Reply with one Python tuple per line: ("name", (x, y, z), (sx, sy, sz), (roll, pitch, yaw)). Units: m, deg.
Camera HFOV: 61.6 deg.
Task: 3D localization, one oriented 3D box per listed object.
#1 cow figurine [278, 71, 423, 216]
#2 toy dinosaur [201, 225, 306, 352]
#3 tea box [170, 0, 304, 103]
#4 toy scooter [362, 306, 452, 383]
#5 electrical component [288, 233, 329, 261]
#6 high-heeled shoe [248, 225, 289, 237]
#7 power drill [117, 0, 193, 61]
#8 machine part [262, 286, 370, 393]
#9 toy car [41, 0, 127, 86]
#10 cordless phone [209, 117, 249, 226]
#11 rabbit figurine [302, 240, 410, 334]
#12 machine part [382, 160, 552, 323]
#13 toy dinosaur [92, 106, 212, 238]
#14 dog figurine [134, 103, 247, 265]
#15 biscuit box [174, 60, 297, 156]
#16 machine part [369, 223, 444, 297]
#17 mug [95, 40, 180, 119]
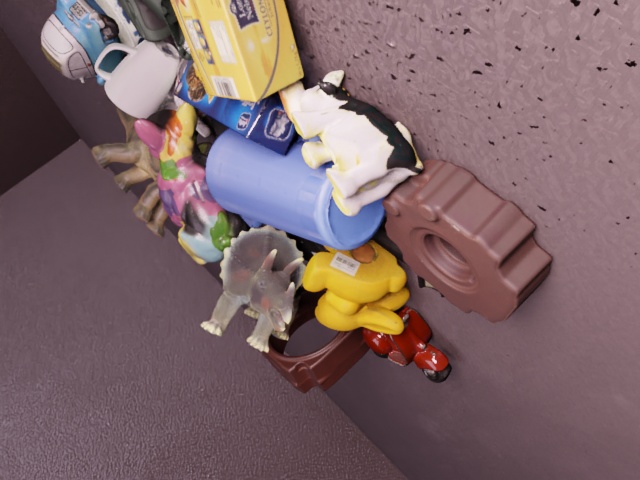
("cow figurine", (0.025, -0.110, 0.525), (0.167, 0.098, 0.068), (60, 176, 29))
("toy dinosaur", (-0.079, 0.068, 0.898), (0.131, 0.192, 0.405), (26, -174, 4))
("tea box", (-0.088, -0.223, 0.503), (0.098, 0.068, 0.169), (23, 139, 44))
("toy scooter", (0.126, 0.149, 0.870), (0.184, 0.075, 0.135), (22, 151, 50))
("electrical component", (-0.002, -0.003, 0.874), (0.134, 0.058, 0.115), (56, 164, -27))
("high-heeled shoe", (-0.157, -0.036, 1.004), (0.249, 0.145, 0.086), (36, 134, 49))
("power drill", (-0.210, -0.318, 0.640), (0.207, 0.086, 0.231), (36, 162, 24))
("machine part", (-0.013, 0.190, 1.088), (0.201, 0.201, 0.087), (28, 151, 49))
("toy car", (-0.354, -0.289, 0.796), (0.109, 0.103, 0.161), (47, 166, -3))
("cordless phone", (-0.139, -0.131, 0.926), (0.184, 0.089, 0.146), (54, 167, 20))
("rabbit figurine", (0.053, 0.074, 0.791), (0.162, 0.122, 0.173), (20, 135, -2))
("machine part", (0.139, 0.006, 0.538), (0.179, 0.056, 0.179), (42, 164, 15))
("toy dinosaur", (-0.308, -0.168, 1.008), (0.472, 0.198, 0.105), (50, 168, 20))
("dog figurine", (-0.196, -0.092, 0.809), (0.192, 0.108, 0.219), (54, 163, 40))
("biscuit box", (-0.103, -0.168, 0.655), (0.062, 0.059, 0.203), (20, -169, -45))
("machine part", (0.112, 0.020, 0.676), (0.139, 0.039, 0.084), (35, 168, 31))
("mug", (-0.264, -0.250, 0.789), (0.109, 0.107, 0.081), (32, -150, -33))
